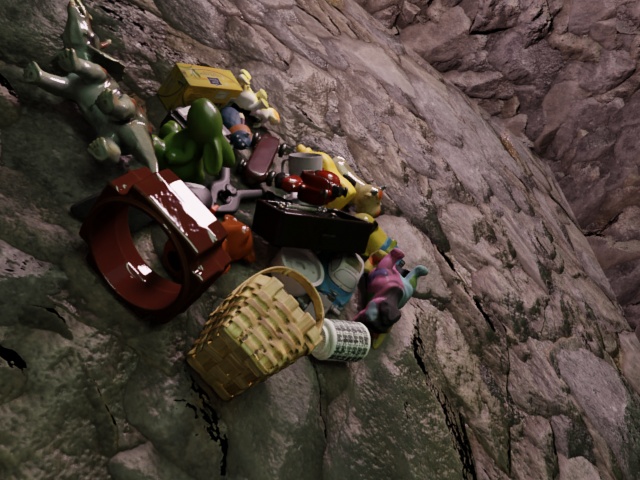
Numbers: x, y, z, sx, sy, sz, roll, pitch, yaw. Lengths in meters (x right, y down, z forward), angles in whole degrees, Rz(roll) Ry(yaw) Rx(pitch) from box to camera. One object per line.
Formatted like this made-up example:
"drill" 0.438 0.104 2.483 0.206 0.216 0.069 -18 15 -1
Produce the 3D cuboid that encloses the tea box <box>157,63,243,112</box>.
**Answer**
"tea box" -0.275 -0.342 1.240 0.169 0.098 0.068 -12 66 -55

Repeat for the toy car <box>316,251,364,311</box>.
"toy car" 0.042 0.070 1.161 0.109 0.103 0.162 38 32 -12

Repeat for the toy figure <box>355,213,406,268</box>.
"toy figure" 0.141 0.009 1.345 0.180 0.089 0.082 43 26 -2

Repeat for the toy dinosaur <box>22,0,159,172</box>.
"toy dinosaur" -0.378 -0.236 0.971 0.405 0.131 0.192 55 17 4

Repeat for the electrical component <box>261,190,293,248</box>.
"electrical component" -0.094 -0.044 1.176 0.074 0.048 0.119 24 38 -30

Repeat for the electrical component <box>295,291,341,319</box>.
"electrical component" -0.006 0.136 1.083 0.094 0.021 0.063 41 64 -8

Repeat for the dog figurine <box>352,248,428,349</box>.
"dog figurine" 0.134 0.131 1.210 0.108 0.192 0.219 40 68 -17

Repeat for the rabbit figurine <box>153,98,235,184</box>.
"rabbit figurine" -0.245 -0.188 1.044 0.159 0.170 0.121 45 34 -2

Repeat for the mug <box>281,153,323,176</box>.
"mug" -0.047 -0.155 1.306 0.081 0.110 0.107 -32 124 -63

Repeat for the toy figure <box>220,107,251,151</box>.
"toy figure" -0.195 -0.255 1.253 0.058 0.064 0.155 11 36 -40

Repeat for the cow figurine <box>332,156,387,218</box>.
"cow figurine" 0.087 -0.135 1.402 0.195 0.127 0.085 50 36 9

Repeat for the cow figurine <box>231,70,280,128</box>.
"cow figurine" -0.179 -0.340 1.366 0.167 0.098 0.068 48 22 -35

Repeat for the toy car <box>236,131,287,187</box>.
"toy car" -0.137 -0.192 1.277 0.089 0.053 0.202 19 37 -6

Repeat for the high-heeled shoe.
"high-heeled shoe" -0.310 -0.071 0.959 0.249 0.086 0.145 1 17 -26

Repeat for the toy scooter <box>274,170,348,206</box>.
"toy scooter" 0.000 -0.115 1.197 0.135 0.075 0.184 21 17 41

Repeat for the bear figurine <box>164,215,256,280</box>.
"bear figurine" -0.175 0.006 0.963 0.196 0.132 0.120 -22 86 -49

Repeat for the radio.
"radio" -0.019 -0.029 1.109 0.229 0.073 0.131 7 13 -35

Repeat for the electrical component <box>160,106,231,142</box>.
"electrical component" -0.261 -0.230 1.173 0.134 0.058 0.115 48 35 0

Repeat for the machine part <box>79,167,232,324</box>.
"machine part" -0.249 0.011 0.802 0.201 0.201 0.087 47 35 -2
